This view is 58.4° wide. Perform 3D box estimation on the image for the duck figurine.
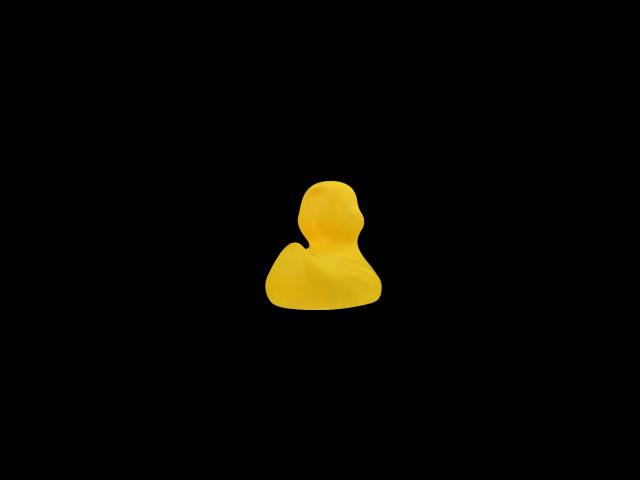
[{"bbox_3d":[0.004,0.001,0.400,0.077,0.086,0.105,1,3,28],"label":"duck figurine"}]
